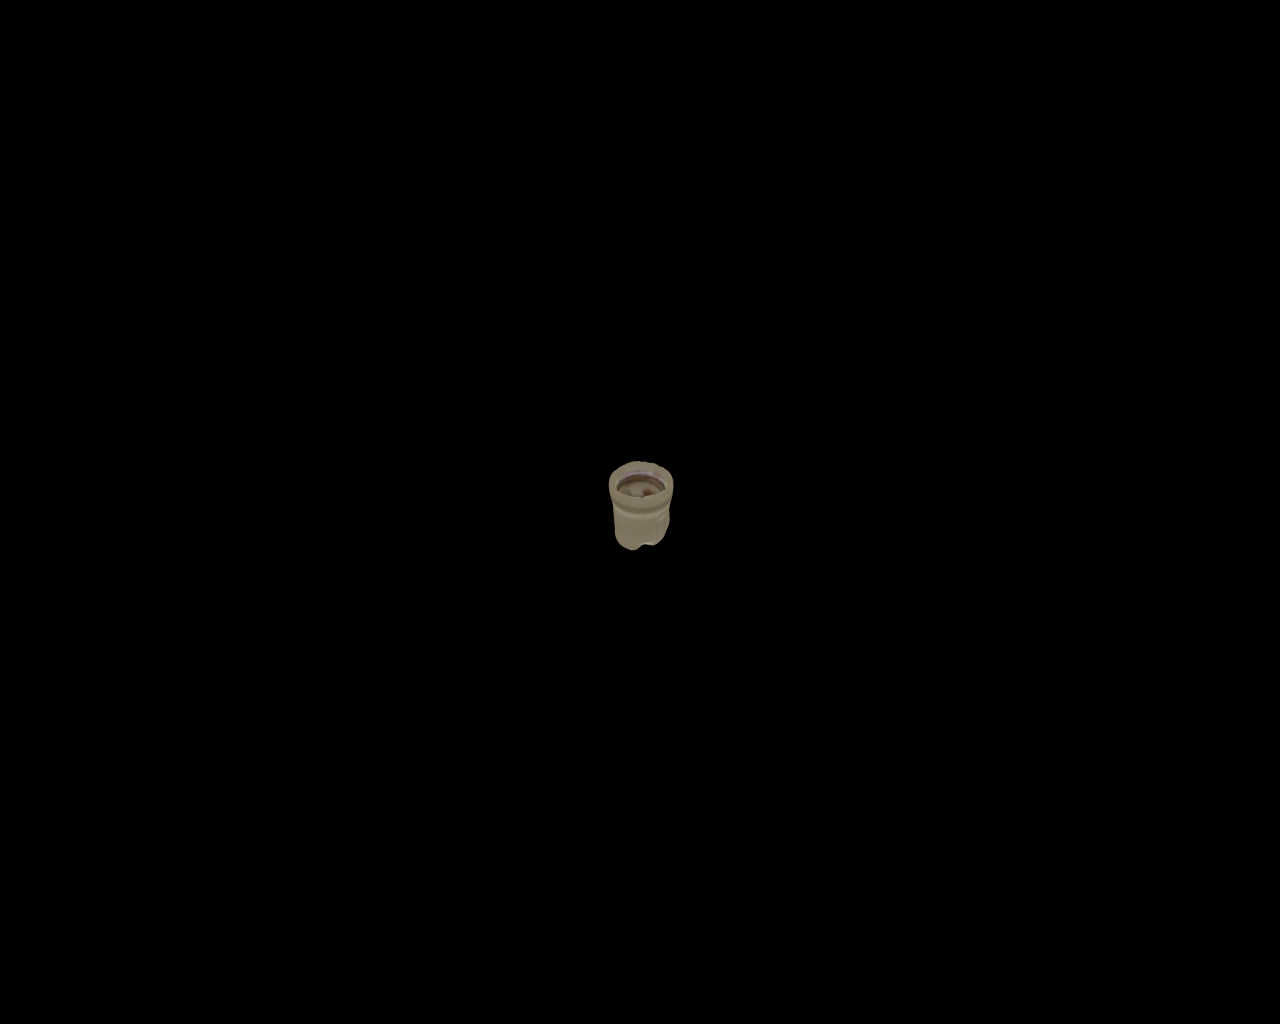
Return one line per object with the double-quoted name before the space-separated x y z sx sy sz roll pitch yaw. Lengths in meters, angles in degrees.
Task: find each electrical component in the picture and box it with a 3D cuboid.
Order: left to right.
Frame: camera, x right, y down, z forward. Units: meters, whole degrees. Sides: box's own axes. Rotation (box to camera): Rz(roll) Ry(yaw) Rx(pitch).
"electrical component" 0.001 -0.003 0.650 0.040 0.046 0.040 0 38 0
